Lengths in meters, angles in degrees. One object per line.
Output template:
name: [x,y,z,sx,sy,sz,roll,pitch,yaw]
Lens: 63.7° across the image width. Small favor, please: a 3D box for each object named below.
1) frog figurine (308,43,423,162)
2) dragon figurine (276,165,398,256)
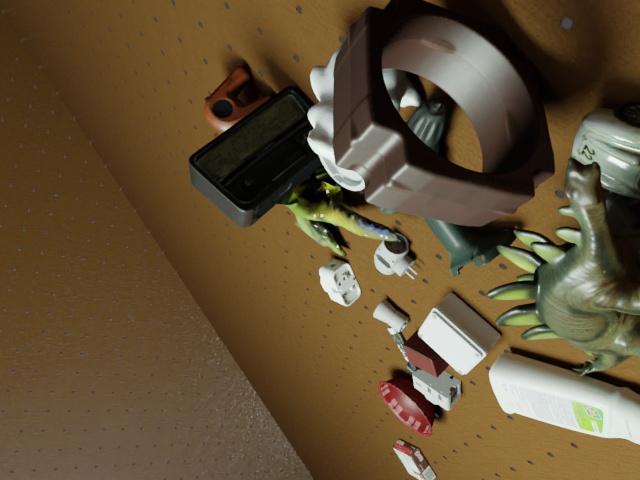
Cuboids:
frog figurine: [0.036,-0.179,0.649,0.139,0.161,0.120,39,151,26]
dragon figurine: [0.003,-0.050,0.994,0.415,0.123,0.238,38,169,32]
